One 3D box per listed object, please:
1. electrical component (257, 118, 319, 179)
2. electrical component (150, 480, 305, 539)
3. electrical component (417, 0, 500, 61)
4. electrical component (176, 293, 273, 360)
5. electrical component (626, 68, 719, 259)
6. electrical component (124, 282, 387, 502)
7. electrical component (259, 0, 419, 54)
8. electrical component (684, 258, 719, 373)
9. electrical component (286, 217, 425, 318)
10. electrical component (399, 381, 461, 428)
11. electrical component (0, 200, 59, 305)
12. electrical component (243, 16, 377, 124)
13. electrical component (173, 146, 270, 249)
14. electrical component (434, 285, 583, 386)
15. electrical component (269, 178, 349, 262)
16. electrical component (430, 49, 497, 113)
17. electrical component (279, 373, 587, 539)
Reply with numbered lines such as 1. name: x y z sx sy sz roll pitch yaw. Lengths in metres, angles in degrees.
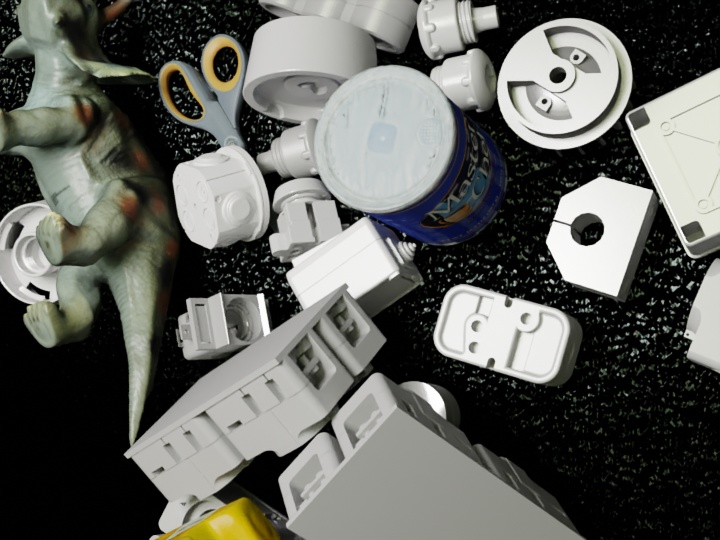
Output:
1. electrical component: -0.054 -0.095 0.883 0.062 0.048 0.048 -14 76 22
2. electrical component: -0.079 0.249 0.831 0.186 0.060 0.105 29 93 24
3. electrical component: 0.078 -0.193 0.846 0.062 0.048 0.048 -8 78 15
4. electrical component: -0.112 0.047 0.873 0.064 0.081 0.042 -22 73 42
5. electrical component: 0.257 -0.080 0.745 0.109 0.056 0.108 -26 73 17
6. electrical component: -0.075 0.097 0.794 0.186 0.105 0.060 -34 98 38
7. electrical component: -0.012 -0.233 0.884 0.138 0.052 0.073 22 91 24
8. electrical component: 0.260 0.027 0.730 0.056 0.050 0.089 23 91 24
9. electrical component: 0.000 0.000 0.837 0.096 0.062 0.061 -35 70 14
10. electrical component: 0.023 0.148 0.797 0.052 0.074 0.138 23 91 24
11. electrical component: -0.277 -0.017 0.967 0.099 0.064 0.099 2 96 17
12. electrical component: -0.037 -0.163 0.857 0.108 0.108 0.060 -3 75 22
13. electrical component: -0.113 -0.058 0.880 0.080 0.051 0.080 31 130 44
14. electrical component: 0.110 0.048 0.784 0.095 0.059 0.053 15 88 24
15. electrical component: -0.043 -0.040 0.866 0.066 0.048 0.055 -4 67 -20
16. electrical component: 0.073 -0.144 0.840 0.062 0.048 0.048 -6 79 28
17. electrical component: 0.049 0.163 0.733 0.105 0.186 0.060 -49 25 9
